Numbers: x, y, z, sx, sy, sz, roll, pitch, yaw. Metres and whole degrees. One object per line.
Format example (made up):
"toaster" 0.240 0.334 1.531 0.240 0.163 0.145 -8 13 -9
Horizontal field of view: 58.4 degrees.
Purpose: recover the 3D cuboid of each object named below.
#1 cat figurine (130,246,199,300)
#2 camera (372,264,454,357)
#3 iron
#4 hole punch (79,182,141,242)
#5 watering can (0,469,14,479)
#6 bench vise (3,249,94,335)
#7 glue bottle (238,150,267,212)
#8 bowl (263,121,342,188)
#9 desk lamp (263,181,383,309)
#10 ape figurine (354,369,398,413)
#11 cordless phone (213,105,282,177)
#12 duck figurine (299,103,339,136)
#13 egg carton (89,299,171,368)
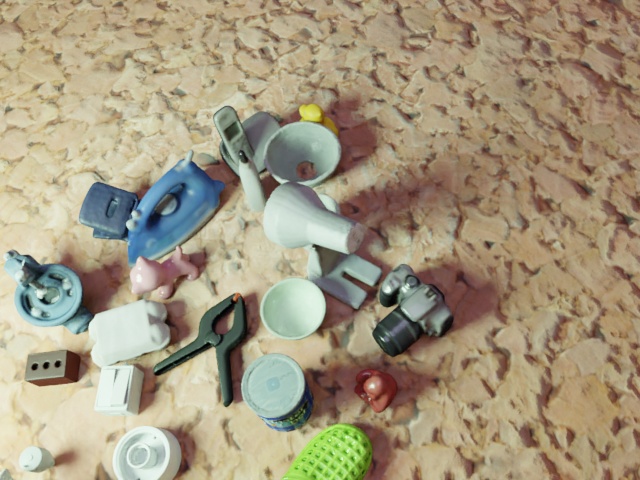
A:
"cat figurine" -0.312 0.060 1.113 0.128 0.118 0.067 -39 65 -14
"camera" 0.151 0.133 1.040 0.137 0.101 0.143 -38 65 -14
"iron" -0.318 -0.066 1.166 0.118 0.141 0.259 32 70 20
"hole punch" -0.435 -0.061 1.204 0.101 0.091 0.108 5 63 9
"watering can" -0.450 0.431 0.889 0.172 0.194 0.101 15 65 13
"bench vise" -0.542 0.083 1.065 0.207 0.220 0.121 19 66 15
"glue bottle" -0.142 -0.130 1.165 0.037 0.173 0.078 -14 62 -1
"bowl" -0.034 -0.169 1.230 0.167 0.075 0.167 -2 62 4
"desk lamp" 0.010 0.004 1.057 0.202 0.214 0.118 28 68 19
"ape figurine" 0.097 0.255 0.986 0.076 0.092 0.077 -11 62 0
"cordless phone" -0.151 -0.230 1.211 0.094 0.185 0.148 38 72 22
"duck figurine" -0.006 -0.262 1.270 0.104 0.086 0.077 39 72 22
"egg carton" -0.359 0.176 1.085 0.150 0.069 0.107 -18 62 -4
